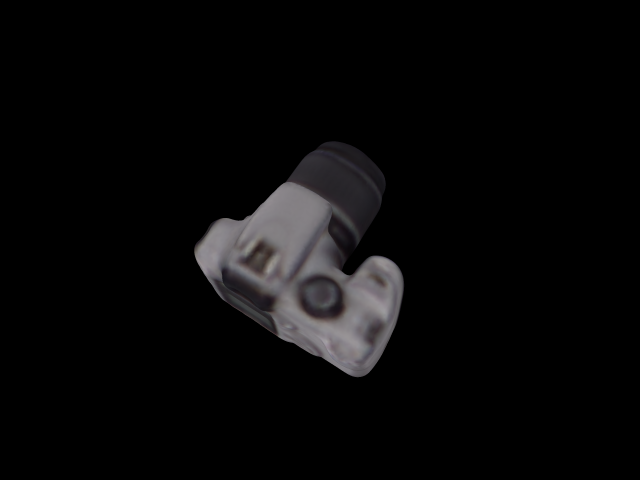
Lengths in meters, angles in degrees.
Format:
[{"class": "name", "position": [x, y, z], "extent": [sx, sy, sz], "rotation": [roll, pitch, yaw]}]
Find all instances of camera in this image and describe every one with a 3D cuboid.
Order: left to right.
[{"class": "camera", "position": [0.004, 0.001, 0.400], "extent": [0.143, 0.101, 0.137], "rotation": [30, 70, 12]}]
